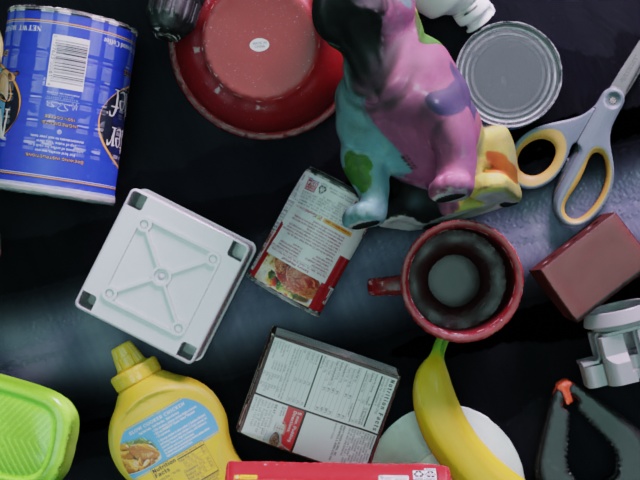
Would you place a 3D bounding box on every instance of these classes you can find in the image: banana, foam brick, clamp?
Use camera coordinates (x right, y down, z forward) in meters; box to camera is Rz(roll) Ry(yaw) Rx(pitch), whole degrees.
[{"bbox_3d":[0.130,0.168,0.842,0.069,0.037,0.198,-35,81,-3],"label":"banana"},{"bbox_3d":[0.215,0.022,0.855,0.078,0.053,0.051,-38,89,0],"label":"foam brick"},{"bbox_3d":[0.242,0.211,0.858,0.164,0.036,0.210,-14,87,7],"label":"clamp"}]

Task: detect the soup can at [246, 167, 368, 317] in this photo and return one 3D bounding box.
[{"bbox_3d":[-0.006,0.001,0.853,0.068,0.068,0.102,29,90,1],"label":"soup can"}]

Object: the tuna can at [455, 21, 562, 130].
[{"bbox_3d":[0.151,-0.132,0.866,0.086,0.034,0.086,0,90,2],"label":"tuna can"}]

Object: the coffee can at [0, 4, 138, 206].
[{"bbox_3d":[-0.204,-0.103,0.842,0.103,0.103,0.140,8,90,1],"label":"coffee can"}]

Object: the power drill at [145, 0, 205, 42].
[{"bbox_3d":[-0.159,-0.250,0.837,0.188,0.057,0.184,11,78,15],"label":"power drill"}]

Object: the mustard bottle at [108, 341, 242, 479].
[{"bbox_3d":[-0.115,0.169,0.859,0.096,0.058,0.191,-29,89,-4],"label":"mustard bottle"}]

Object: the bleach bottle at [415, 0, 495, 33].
[{"bbox_3d":[0.059,-0.275,0.837,0.102,0.068,0.250,-41,105,-3],"label":"bleach bottle"}]

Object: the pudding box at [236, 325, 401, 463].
[{"bbox_3d":[-0.001,0.130,0.863,0.113,0.039,0.090,19,93,-3],"label":"pudding box"}]

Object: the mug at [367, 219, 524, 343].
[{"bbox_3d":[0.096,0.033,0.843,0.117,0.081,0.093,-7,89,1],"label":"mug"}]

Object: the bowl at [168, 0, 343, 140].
[{"bbox_3d":[-0.045,-0.158,0.848,0.162,0.055,0.162,0,101,2],"label":"bowl"}]

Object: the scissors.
[{"bbox_3d":[0.217,-0.112,0.873,0.096,0.016,0.202,16,90,2],"label":"scissors"}]

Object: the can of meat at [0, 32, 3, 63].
[{"bbox_3d":[-0.308,-0.148,0.847,0.084,0.102,0.057,-7,89,4],"label":"can of meat"}]

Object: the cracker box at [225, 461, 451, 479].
[{"bbox_3d":[0.014,0.262,0.802,0.164,0.072,0.214,0,125,2],"label":"cracker box"}]
